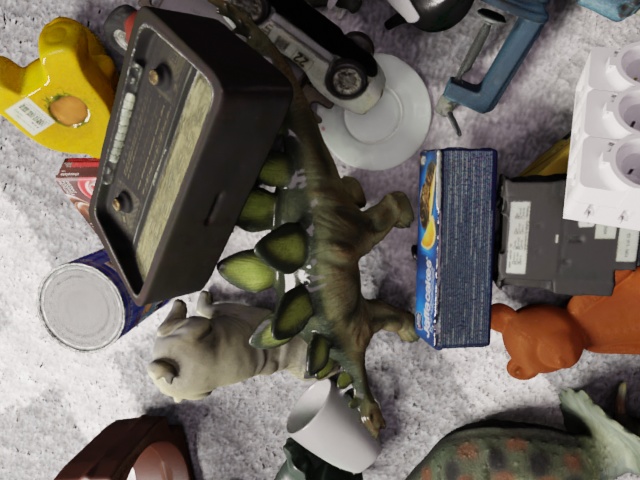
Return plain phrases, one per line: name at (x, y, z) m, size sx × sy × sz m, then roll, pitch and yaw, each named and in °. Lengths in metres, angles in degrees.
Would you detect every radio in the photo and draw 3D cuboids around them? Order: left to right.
radio at (-0.123, -0.066, 0.455) m, size 0.131 × 0.073 × 0.229 m, roll 50°, pitch 127°, yaw 26°

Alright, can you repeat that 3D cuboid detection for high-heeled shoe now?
high-heeled shoe at (0.054, -0.295, 0.468) m, size 0.086 × 0.145 × 0.248 m, roll -29°, pitch 100°, yaw -16°

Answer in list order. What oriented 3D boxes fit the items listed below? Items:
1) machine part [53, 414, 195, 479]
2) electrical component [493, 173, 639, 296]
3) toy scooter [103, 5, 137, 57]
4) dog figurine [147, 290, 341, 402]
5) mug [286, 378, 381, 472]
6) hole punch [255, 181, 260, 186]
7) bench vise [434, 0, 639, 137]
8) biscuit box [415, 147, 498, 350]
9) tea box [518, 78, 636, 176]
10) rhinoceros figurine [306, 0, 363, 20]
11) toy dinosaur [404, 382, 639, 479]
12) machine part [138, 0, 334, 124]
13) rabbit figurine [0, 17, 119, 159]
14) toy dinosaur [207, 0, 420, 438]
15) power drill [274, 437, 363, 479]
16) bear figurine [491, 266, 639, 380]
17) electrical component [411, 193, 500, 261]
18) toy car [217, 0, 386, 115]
machine part at (-0.235, 0.338, 0.660) m, size 0.087 × 0.201 × 0.200 m, roll -7°, pitch 101°, yaw 14°
electrical component at (0.239, -0.007, 0.521) m, size 0.134 × 0.058 × 0.114 m, roll 3°, pitch 106°, yaw 10°
toy scooter at (-0.138, -0.149, 0.560) m, size 0.135 × 0.183 × 0.075 m, roll 26°, pitch 67°, yaw 21°
dog figurine at (-0.076, 0.132, 0.614) m, size 0.191 × 0.172 × 0.121 m, roll 5°, pitch 113°, yaw 15°
mug at (0.032, 0.226, 0.664) m, size 0.109 × 0.081 × 0.107 m, roll -44°, pitch 103°, yaw 7°
hole punch at (-0.131, -0.054, 0.605) m, size 0.092 × 0.142 × 0.115 m, roll 42°, pitch 116°, yaw 3°
bench vise at (0.198, -0.219, 0.528) m, size 0.224 × 0.129 × 0.240 m, roll 21°, pitch 125°, yaw -6°
biscuit box at (0.137, 0.009, 0.549) m, size 0.063 × 0.059 × 0.202 m, roll -1°, pitch 98°, yaw -9°
tea box at (0.304, -0.082, 0.559) m, size 0.098 × 0.068 × 0.169 m, roll 45°, pitch 105°, yaw -3°
rhinoceros figurine at (-0.042, -0.291, 0.567) m, size 0.190 × 0.073 × 0.112 m, roll 16°, pitch 102°, yaw 5°
toy dinosaur at (0.218, 0.271, 0.625) m, size 0.405 × 0.131 × 0.192 m, roll -10°, pitch 88°, yaw 15°
machine part at (-0.095, -0.202, 0.591) m, size 0.243 × 0.079 × 0.079 m, roll 33°, pitch 104°, yaw 0°
rabbit figurine at (-0.263, -0.180, 0.595) m, size 0.122 × 0.173 × 0.162 m, roll -36°, pitch 139°, yaw 15°
toy dinosaur at (-0.001, -0.002, 0.548) m, size 0.105 × 0.198 × 0.470 m, roll -1°, pitch 106°, yaw 49°
power drill at (-0.027, 0.371, 0.704) m, size 0.232 × 0.086 × 0.207 m, roll 33°, pitch 112°, yaw 4°
bear figurine at (0.291, 0.097, 0.568) m, size 0.196 × 0.132 × 0.120 m, roll -21°, pitch 104°, yaw 6°
electrical component at (0.167, -0.005, 0.606) m, size 0.075 × 0.048 × 0.119 m, roll 38°, pitch 104°, yaw -1°
toy car at (-0.018, -0.202, 0.531) m, size 0.201 × 0.073 × 0.056 m, roll 31°, pitch 136°, yaw -20°
